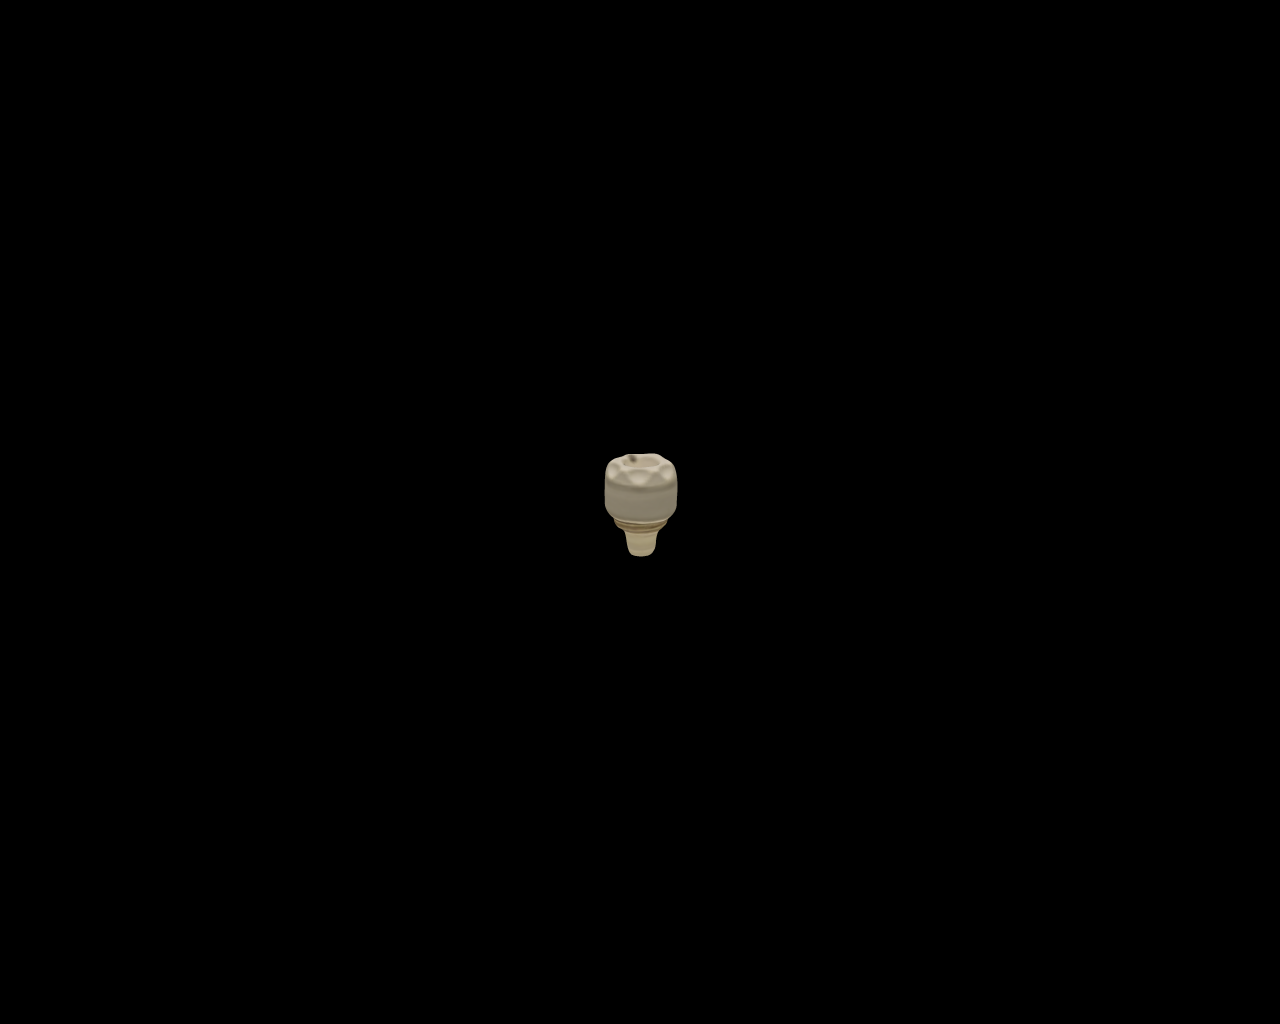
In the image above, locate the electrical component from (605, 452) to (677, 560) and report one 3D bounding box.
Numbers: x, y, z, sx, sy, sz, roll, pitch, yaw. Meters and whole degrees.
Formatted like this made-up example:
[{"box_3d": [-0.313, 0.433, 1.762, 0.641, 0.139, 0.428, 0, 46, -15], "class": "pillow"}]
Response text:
[{"box_3d": [0.001, -0.003, 0.650, 0.043, 0.062, 0.043, 0, 20, 0], "class": "electrical component"}]
